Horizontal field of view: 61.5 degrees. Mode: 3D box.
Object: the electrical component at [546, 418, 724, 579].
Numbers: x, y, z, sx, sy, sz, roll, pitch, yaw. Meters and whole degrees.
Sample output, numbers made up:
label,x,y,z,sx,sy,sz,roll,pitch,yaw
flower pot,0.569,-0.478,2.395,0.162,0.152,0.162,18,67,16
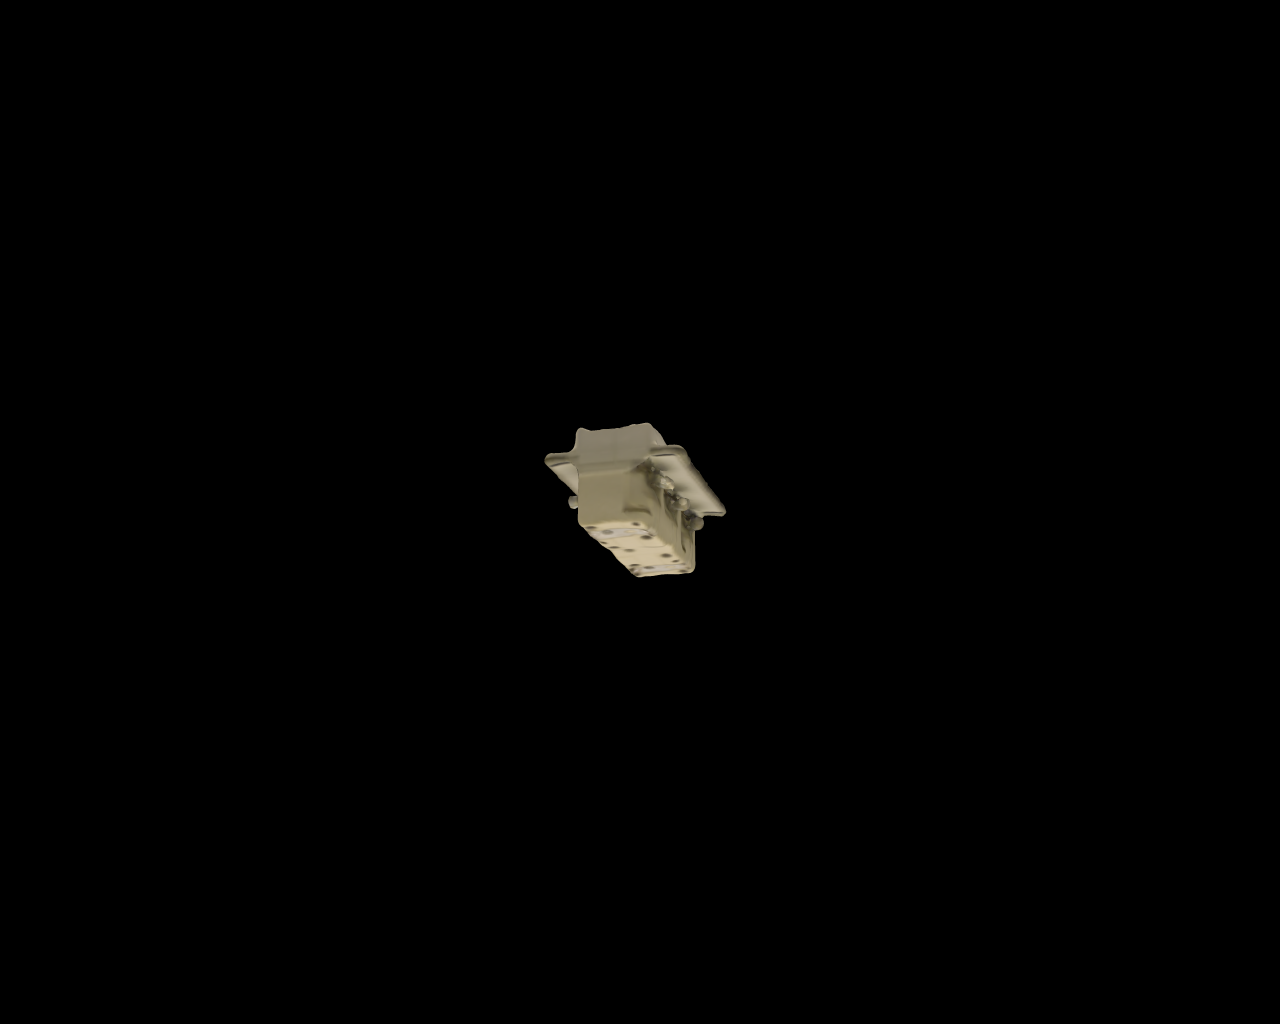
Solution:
label,x,y,z,sx,sy,sz,roll,pitch,yaw
electrical component,0.001,-0.003,0.650,0.079,0.063,0.121,-5,-19,15
